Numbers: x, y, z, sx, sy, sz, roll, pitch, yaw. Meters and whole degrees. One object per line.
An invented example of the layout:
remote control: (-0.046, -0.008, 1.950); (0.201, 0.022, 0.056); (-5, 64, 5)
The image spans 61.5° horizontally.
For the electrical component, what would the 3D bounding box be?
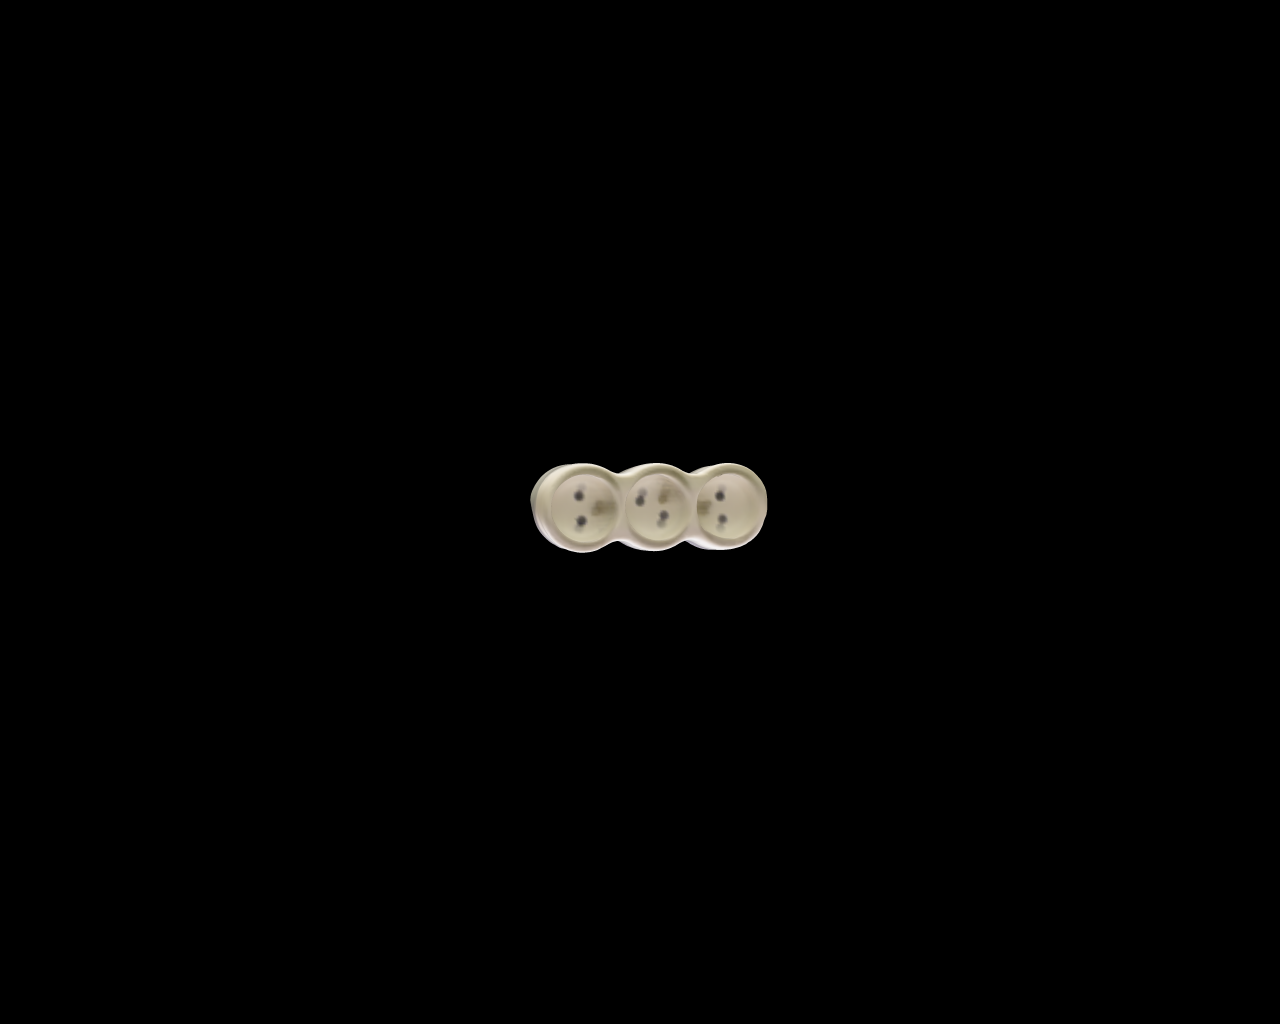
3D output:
electrical component: (0.001, -0.003, 0.650); (0.138, 0.052, 0.073); (0, 0, -17)
